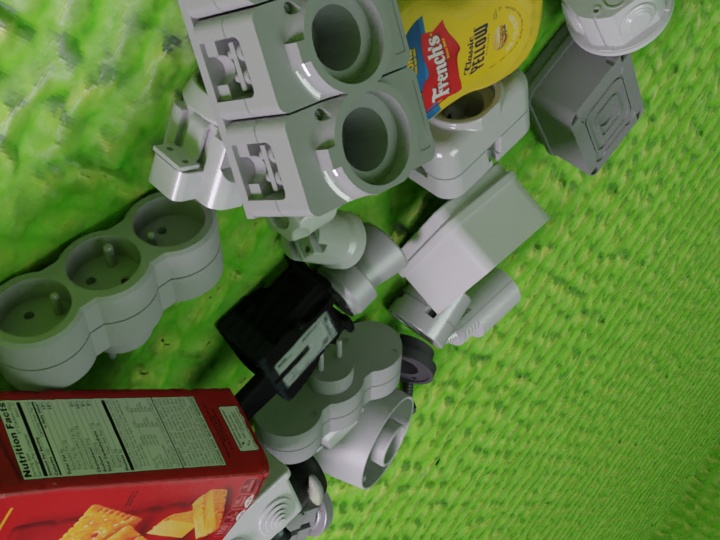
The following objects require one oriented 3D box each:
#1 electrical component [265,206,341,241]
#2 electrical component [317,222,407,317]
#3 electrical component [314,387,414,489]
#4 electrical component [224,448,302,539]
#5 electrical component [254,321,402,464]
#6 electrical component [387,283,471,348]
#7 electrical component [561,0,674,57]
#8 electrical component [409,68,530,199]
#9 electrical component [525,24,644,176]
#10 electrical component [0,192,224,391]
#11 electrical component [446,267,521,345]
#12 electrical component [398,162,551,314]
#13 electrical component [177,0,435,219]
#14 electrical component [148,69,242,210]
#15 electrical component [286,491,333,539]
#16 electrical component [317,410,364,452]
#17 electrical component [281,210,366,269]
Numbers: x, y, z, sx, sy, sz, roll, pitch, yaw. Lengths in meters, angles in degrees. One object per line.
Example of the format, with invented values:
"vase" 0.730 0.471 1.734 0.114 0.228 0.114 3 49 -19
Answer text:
"electrical component" -0.030 -0.049 0.677 0.062 0.043 0.043 -34 146 -33
"electrical component" 0.000 0.000 0.773 0.055 0.045 0.045 -46 151 -14
"electrical component" 0.002 0.140 0.936 0.099 0.064 0.099 -52 157 -33
"electrical component" -0.101 0.160 0.747 0.100 0.100 0.048 -40 136 -23
"electrical component" -0.023 0.082 0.822 0.138 0.052 0.073 -35 147 -30
"electrical component" 0.058 0.030 0.884 0.047 0.055 0.055 -54 152 -5
"electrical component" 0.187 -0.203 0.791 0.080 0.080 0.051 -53 147 -1
"electrical component" 0.073 -0.105 0.756 0.095 0.054 0.059 -44 150 -17
"electrical component" 0.179 -0.138 0.874 0.078 0.057 0.113 -52 152 -3
"electrical component" -0.134 0.021 0.589 0.138 0.052 0.073 -36 147 -28
"electrical component" 0.102 0.038 0.967 0.081 0.043 0.043 -40 149 -22
"electrical component" 0.081 -0.023 0.813 0.078 0.057 0.113 -39 176 -25
"electrical component" -0.026 -0.110 0.521 0.089 0.062 0.150 -29 111 -37
"electrical component" -0.071 -0.072 0.576 0.078 0.058 0.057 -17 138 -47
"electrical component" -0.057 0.209 0.921 0.055 0.048 0.066 -8 128 -43
"electrical component" -0.016 0.110 0.876 0.078 0.040 0.040 -44 150 -16
"electrical component" -0.025 -0.021 0.719 0.046 0.040 0.040 4 118 -51
